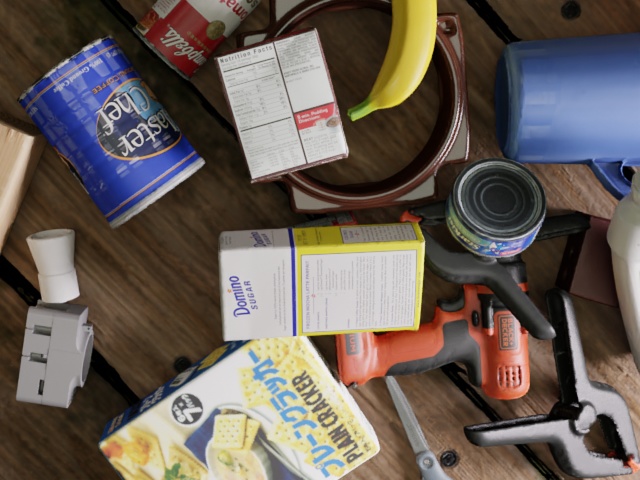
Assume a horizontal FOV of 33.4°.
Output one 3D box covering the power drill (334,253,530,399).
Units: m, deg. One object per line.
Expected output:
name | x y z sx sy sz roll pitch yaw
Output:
power drill | 0.104 0.063 1.005 0.187 0.057 0.184 -4 91 0

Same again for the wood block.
wood block | -0.330 -0.019 0.962 0.090 0.090 0.206 23 97 -6

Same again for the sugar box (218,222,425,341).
sugar box | 0.000 0.036 0.933 0.176 0.048 0.093 -1 117 -3

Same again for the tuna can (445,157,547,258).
tuna can | 0.155 -0.029 0.937 0.086 0.034 0.086 1 64 -3

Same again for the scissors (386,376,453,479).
scissors | 0.094 0.234 1.051 0.096 0.016 0.201 -39 97 4

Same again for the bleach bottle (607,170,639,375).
bleach bottle | 0.313 0.032 0.941 0.102 0.068 0.250 -20 132 5

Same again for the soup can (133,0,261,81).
soup can | -0.108 -0.202 0.952 0.068 0.068 0.102 43 95 -7

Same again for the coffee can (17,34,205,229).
coffee can | -0.184 -0.095 0.948 0.103 0.103 0.140 -35 98 3

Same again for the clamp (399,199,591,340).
clamp | 0.158 0.002 0.963 0.171 0.039 0.120 29 71 4

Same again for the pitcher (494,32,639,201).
pitcher | 0.284 -0.114 0.949 0.243 0.149 0.145 -1 125 2

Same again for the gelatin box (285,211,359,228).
gelatin box | -0.006 0.001 0.984 0.089 0.073 0.030 -14 99 -1

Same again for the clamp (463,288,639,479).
clamp | 0.229 0.169 1.001 0.164 0.036 0.210 -49 118 -15

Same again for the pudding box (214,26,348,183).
pudding box | -0.032 -0.113 0.899 0.090 0.039 0.113 -15 97 1

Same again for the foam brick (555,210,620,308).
foam brick | 0.261 0.017 1.007 0.051 0.053 0.078 13 97 -4

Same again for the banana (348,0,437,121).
banana | 0.064 -0.197 0.890 0.069 0.037 0.198 3 95 -5
